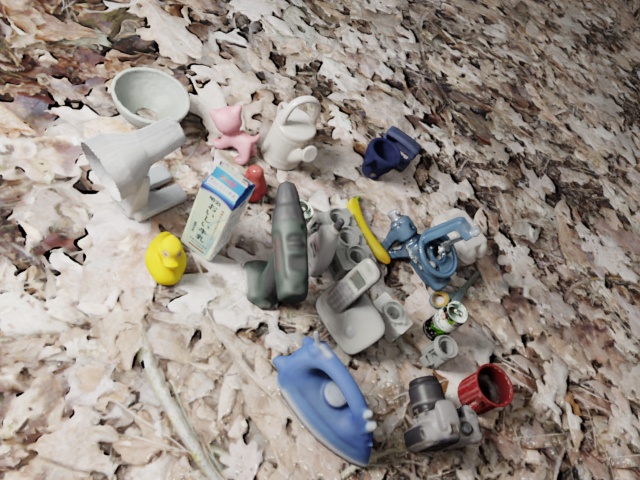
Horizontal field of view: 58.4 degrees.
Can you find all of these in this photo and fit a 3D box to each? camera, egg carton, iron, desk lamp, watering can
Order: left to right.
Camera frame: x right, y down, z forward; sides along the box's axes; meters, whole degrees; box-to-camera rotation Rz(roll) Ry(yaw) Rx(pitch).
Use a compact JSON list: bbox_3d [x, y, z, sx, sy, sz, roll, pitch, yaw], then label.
[{"bbox_3d":[-0.340,-0.135,1.077,0.204,0.213,0.118,-33,77,-39],"label":"desk lamp"},{"bbox_3d":[-0.055,-0.251,1.318,0.101,0.194,0.172,-33,77,-39],"label":"watering can"},{"bbox_3d":[0.034,0.284,1.033,0.119,0.141,0.258,-29,75,-38],"label":"iron"},{"bbox_3d":[0.238,0.338,1.129,0.143,0.100,0.136,5,57,-25],"label":"camera"},{"bbox_3d":[0.350,-0.007,1.443,0.107,0.069,0.150,-23,71,-37],"label":"egg carton"}]

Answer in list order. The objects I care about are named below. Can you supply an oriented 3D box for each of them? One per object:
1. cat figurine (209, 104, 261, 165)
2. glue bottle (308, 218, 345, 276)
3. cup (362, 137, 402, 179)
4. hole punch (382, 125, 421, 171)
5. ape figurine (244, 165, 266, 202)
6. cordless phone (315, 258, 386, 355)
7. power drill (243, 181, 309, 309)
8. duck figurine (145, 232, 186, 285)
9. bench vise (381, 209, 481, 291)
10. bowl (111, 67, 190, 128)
[{"bbox_3d":[-0.192,-0.251,1.296,0.128,0.117,0.067,33,49,-3],"label":"cat figurine"},{"bbox_3d":[0.011,0.004,1.191,0.037,0.173,0.078,-5,61,-29],"label":"glue bottle"},{"bbox_3d":[0.138,-0.192,1.442,0.118,0.095,0.091,-31,76,-38],"label":"cup"},{"bbox_3d":[0.217,-0.260,1.532,0.108,0.091,0.101,37,49,0],"label":"hole punch"},{"bbox_3d":[-0.148,-0.131,1.254,0.076,0.092,0.078,42,50,5],"label":"ape figurine"},{"bbox_3d":[0.082,0.130,1.134,0.094,0.185,0.147,-25,72,-37],"label":"cordless phone"},{"bbox_3d":[-0.081,0.032,1.101,0.076,0.208,0.229,3,57,-25],"label":"power drill"},{"bbox_3d":[-0.285,0.023,1.082,0.078,0.086,0.104,2,58,-26],"label":"duck figurine"},{"bbox_3d":[0.244,0.002,1.283,0.207,0.219,0.121,30,50,-6],"label":"bench vise"},{"bbox_3d":[-0.375,-0.296,1.261,0.168,0.074,0.167,14,53,-19],"label":"bowl"}]
